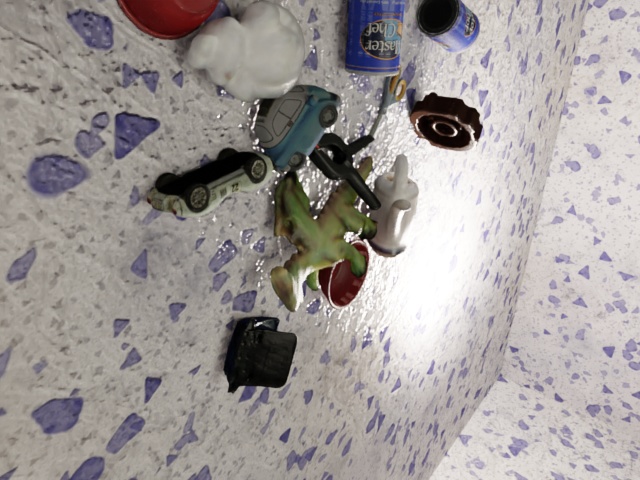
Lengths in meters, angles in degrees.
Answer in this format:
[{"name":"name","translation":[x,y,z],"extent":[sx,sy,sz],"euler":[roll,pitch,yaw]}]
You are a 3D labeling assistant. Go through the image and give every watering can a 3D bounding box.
[{"name":"watering can","translation":[0.159,-0.060,1.122],"extent":[0.354,0.104,0.220],"euler":[-72,170,-64]}]

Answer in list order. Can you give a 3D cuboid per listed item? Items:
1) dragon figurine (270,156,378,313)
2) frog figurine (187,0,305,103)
[{"name":"dragon figurine","translation":[0.003,-0.049,0.980],"extent":[0.239,0.122,0.418],"euler":[46,51,-48]},{"name":"frog figurine","translation":[-0.095,-0.258,0.699],"extent":[0.135,0.123,0.160],"euler":[-60,164,20]}]
